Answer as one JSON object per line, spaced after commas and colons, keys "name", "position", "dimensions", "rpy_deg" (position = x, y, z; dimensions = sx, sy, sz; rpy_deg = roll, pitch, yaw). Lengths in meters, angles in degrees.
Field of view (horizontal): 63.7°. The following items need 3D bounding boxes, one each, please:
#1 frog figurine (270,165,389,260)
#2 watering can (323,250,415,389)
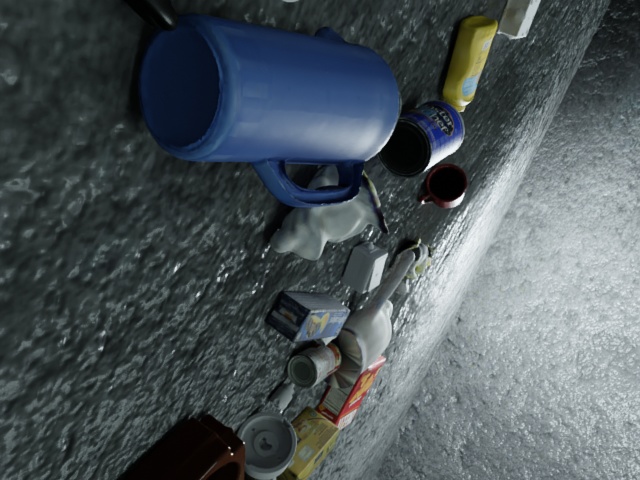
{"name": "frog figurine", "position": [0.002, -0.036, 0.724], "dimensions": [0.159, 0.124, 0.135], "rpy_deg": [-22, 161, 2]}
{"name": "watering can", "position": [0.102, 0.189, 1.134], "dimensions": [0.227, 0.105, 0.341], "rpy_deg": [-28, 141, -52]}
